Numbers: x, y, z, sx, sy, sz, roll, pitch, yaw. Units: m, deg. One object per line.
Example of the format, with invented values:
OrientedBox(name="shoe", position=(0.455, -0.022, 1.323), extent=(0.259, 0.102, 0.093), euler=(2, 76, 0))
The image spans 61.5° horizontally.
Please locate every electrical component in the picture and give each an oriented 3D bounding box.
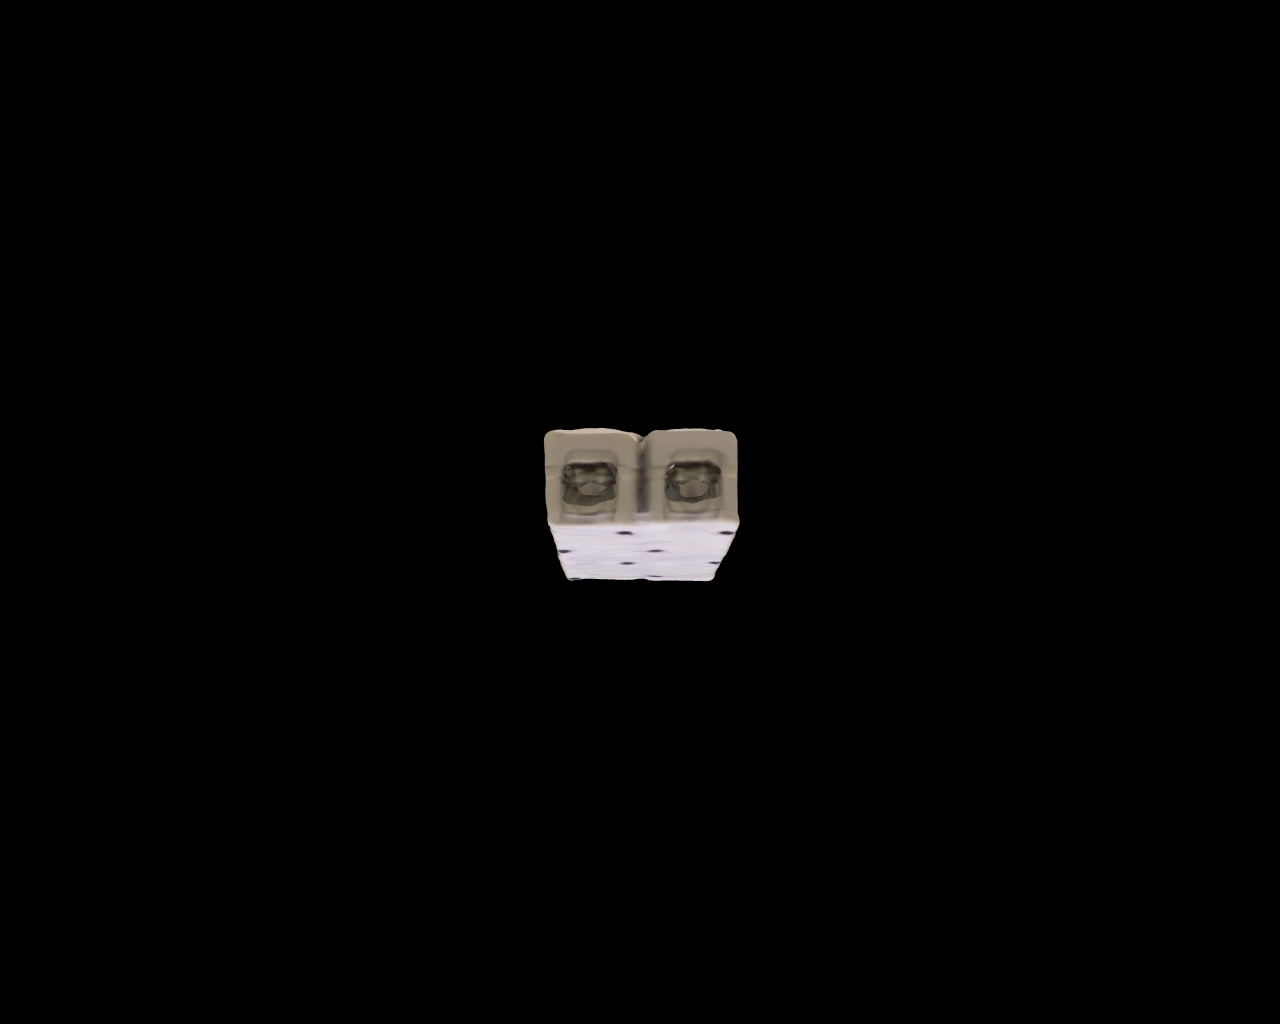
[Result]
OrientedBox(name="electrical component", position=(0.001, -0.003, 0.650), extent=(0.105, 0.060, 0.186), euler=(0, -13, 0))
